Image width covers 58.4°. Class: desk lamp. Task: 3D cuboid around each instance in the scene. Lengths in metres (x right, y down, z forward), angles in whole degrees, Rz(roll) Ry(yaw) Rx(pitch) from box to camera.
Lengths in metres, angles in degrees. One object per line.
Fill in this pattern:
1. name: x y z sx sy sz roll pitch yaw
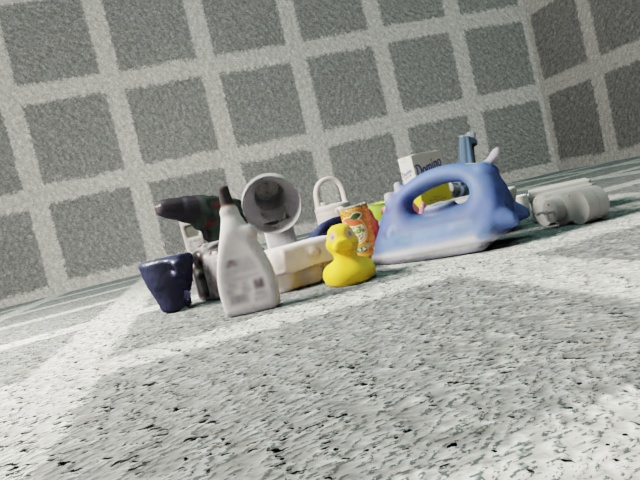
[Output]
1. desk lamp: -0.095 -0.037 1.225 0.118 0.213 0.203 -14 3 -5

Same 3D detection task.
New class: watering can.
1. watering can: 0.032 -0.075 1.557 0.101 0.194 0.172 -16 4 -39

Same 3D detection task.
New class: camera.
1. camera: -0.152 0.044 1.045 0.137 0.101 0.142 -16 4 -36

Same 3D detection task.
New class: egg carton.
1. egg carton: -0.029 0.037 0.931 0.151 0.069 0.107 -15 4 -28

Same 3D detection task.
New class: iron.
1. iron: 0.180 -0.047 0.892 0.257 0.141 0.119 -12 4 31

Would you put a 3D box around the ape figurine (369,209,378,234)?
1. ape figurine: 0.114 -0.029 1.310 0.077 0.092 0.076 -12 3 18

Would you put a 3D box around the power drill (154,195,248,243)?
1. power drill: -0.237 -0.002 1.257 0.075 0.208 0.230 -10 5 45

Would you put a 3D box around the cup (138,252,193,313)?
1. cup: -0.248 0.074 0.971 0.092 0.095 0.117 -15 4 -30

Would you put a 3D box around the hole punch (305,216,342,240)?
1. hole punch: 0.011 0.004 1.164 0.100 0.091 0.109 -11 4 41

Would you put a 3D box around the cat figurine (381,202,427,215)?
1. cat figurine: 0.164 -0.040 1.045 0.067 0.118 0.127 -15 3 -19

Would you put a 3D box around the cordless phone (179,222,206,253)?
1. cordless phone: -0.276 0.009 1.443 0.148 0.185 0.094 -15 4 -23

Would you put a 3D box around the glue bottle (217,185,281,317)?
1. glue bottle: -0.108 0.012 0.765 0.078 0.173 0.037 -13 3 7

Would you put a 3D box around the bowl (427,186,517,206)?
1. bowl: 0.274 -0.043 1.028 0.167 0.075 0.167 -13 3 1

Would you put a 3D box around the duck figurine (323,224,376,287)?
1. duck figurine: 0.036 0.018 0.837 0.077 0.086 0.104 -13 3 1

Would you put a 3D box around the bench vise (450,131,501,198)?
1. bench vise: 0.386 -0.167 1.447 0.121 0.220 0.208 -12 4 27
